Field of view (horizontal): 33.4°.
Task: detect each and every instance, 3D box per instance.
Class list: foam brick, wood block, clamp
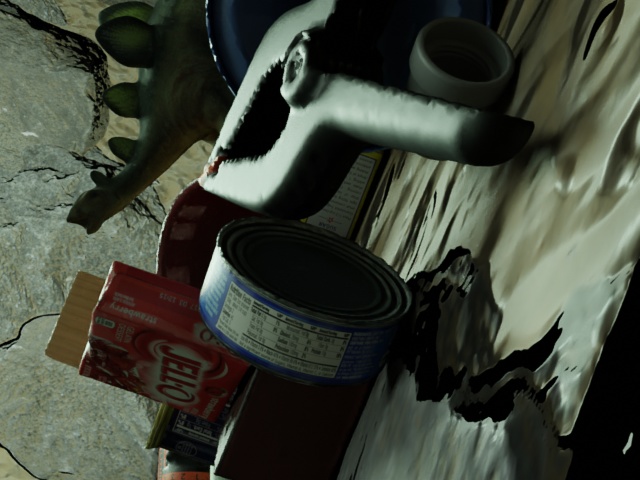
[{"bbox_3d":[-0.011,0.073,0.493,0.053,0.051,0.078,-93,24,-78],"label":"foam brick"},{"bbox_3d":[-0.161,0.112,1.077,0.091,0.206,0.090,130,160,-77],"label":"wood block"},{"bbox_3d":[0.009,-0.059,0.417,0.210,0.036,0.164,-44,41,46],"label":"clamp"}]

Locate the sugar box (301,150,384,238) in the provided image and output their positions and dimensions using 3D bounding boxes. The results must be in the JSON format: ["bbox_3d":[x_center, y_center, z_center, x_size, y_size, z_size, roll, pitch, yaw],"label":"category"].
[{"bbox_3d":[-0.005,0.001,0.776,0.093,0.048,0.176,-87,20,-74],"label":"sugar box"}]

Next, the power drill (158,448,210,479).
[{"bbox_3d":[-0.107,0.201,0.901,0.188,0.057,0.184,117,158,-66],"label":"power drill"}]

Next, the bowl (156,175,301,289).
[{"bbox_3d":[-0.042,0.034,0.699,0.162,0.055,0.162,13,107,48],"label":"bowl"}]

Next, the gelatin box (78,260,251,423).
[{"bbox_3d":[-0.071,0.050,0.499,0.089,0.073,0.030,123,166,-59],"label":"gelatin box"}]

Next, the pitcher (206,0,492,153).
[{"bbox_3d":[0.020,-0.128,0.605,0.243,0.149,0.145,-84,-27,-83],"label":"pitcher"}]

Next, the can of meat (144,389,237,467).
[{"bbox_3d":[-0.049,0.102,0.598,0.102,0.084,0.057,134,156,-78],"label":"can of meat"}]

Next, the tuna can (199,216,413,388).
[{"bbox_3d":[-0.007,0.025,0.448,0.086,0.086,0.034,-80,10,-68],"label":"tuna can"}]
